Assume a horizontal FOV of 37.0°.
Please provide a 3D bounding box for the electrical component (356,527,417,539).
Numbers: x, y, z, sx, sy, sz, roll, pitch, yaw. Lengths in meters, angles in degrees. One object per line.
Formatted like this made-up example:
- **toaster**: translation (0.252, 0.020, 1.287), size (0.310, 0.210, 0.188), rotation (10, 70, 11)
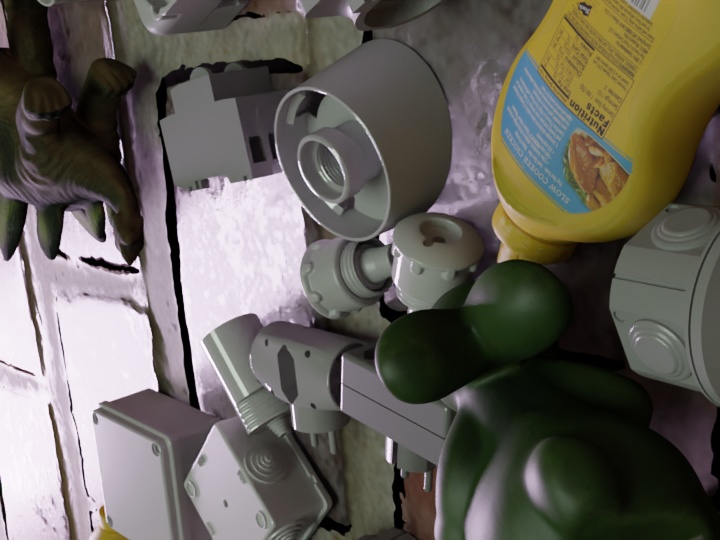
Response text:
- **electrical component**: translation (0.011, 0.203, 0.663), size (0.080, 0.051, 0.080), rotation (21, 118, 44)

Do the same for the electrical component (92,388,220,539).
- **electrical component**: translation (-0.153, 0.159, 0.836), size (0.109, 0.056, 0.108), rotation (13, 113, 47)

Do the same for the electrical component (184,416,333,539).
- **electrical component**: translation (-0.074, 0.154, 0.745), size (0.099, 0.048, 0.099), rotation (55, 137, 25)

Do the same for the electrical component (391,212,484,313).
- **electrical component**: translation (0.038, 0.004, 0.569), size (0.048, 0.048, 0.062), rotation (40, 137, 34)

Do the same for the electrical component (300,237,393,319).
- **electrical component**: translation (0.000, 0.000, 0.611), size (0.062, 0.048, 0.048), rotation (-18, 89, 44)

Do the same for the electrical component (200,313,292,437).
- **electrical component**: translation (-0.069, 0.074, 0.717), size (0.081, 0.043, 0.043), rotation (59, 139, 16)

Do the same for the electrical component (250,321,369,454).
- **electrical component**: translation (-0.026, 0.075, 0.668), size (0.077, 0.043, 0.079), rotation (10, 111, 47)

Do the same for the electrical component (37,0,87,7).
- **electrical component**: translation (-0.217, -0.243, 0.781), size (0.099, 0.064, 0.099), rotation (41, 145, 38)

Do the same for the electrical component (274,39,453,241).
- **electrical component**: translation (0.002, -0.068, 0.587), size (0.099, 0.064, 0.099), rotation (32, 139, 33)

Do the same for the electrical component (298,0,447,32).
- **electrical component**: translation (0.039, -0.169, 0.468), size (0.150, 0.089, 0.061), rotation (-30, 80, 50)

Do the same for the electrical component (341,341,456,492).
- **electrical component**: translation (0.033, 0.087, 0.600), size (0.083, 0.047, 0.075), rotation (23, 120, 43)

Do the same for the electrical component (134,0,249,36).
- **electrical component**: translation (-0.098, -0.184, 0.647), size (0.095, 0.059, 0.053), rotation (-30, 80, 50)

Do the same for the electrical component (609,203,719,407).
- **electrical component**: translation (0.142, 0.012, 0.422), size (0.051, 0.080, 0.080), rotation (13, 113, 52)
